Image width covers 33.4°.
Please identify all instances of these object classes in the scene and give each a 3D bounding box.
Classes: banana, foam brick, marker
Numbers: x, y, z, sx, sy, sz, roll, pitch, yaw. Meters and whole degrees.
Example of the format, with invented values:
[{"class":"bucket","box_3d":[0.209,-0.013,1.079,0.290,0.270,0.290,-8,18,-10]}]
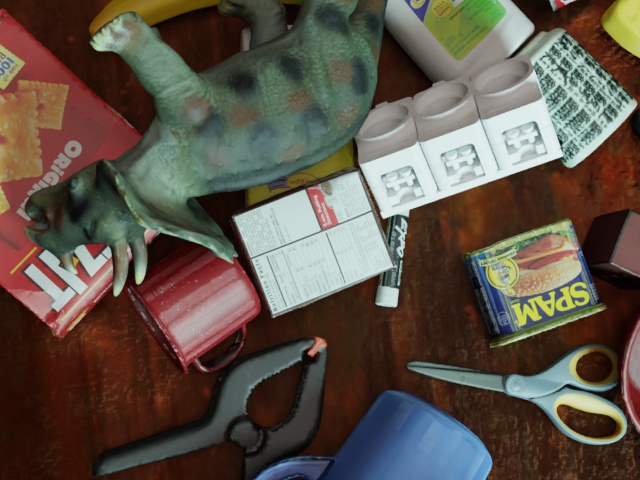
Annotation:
[{"class":"banana","box_3d":[-0.098,-0.208,0.905,0.197,0.069,0.037,-10,130,-4]},{"class":"foam brick","box_3d":[0.265,0.009,0.922,0.053,0.078,0.051,24,83,-5]},{"class":"marker","box_3d":[0.066,-0.003,0.924,0.020,0.020,0.121,9,82,-7]}]

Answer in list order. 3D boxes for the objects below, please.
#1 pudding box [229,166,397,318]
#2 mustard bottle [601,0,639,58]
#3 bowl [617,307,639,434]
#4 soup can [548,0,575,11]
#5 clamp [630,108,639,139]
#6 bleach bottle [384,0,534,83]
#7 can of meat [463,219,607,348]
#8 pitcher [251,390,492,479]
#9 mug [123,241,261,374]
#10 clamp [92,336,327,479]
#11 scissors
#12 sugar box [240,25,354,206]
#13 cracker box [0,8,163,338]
[{"class":"pudding box","box_3d":[-0.006,0.001,0.862,0.113,0.039,0.090,-21,96,-3]},{"class":"mustard bottle","box_3d":[0.351,-0.165,0.962,0.191,0.058,0.096,45,73,-1]},{"class":"bowl","box_3d":[0.314,0.100,0.917,0.162,0.055,0.162,-3,100,-18]},{"class":"soup can","box_3d":[0.239,-0.253,0.934,0.102,0.068,0.068,-22,87,14]},{"class":"clamp","box_3d":[0.343,-0.048,0.925,0.120,0.039,0.171,4,49,-8]},{"class":"bleach bottle","box_3d":[0.066,-0.238,0.930,0.102,0.068,0.251,-44,88,-9]},{"class":"can of meat","box_3d":[0.182,0.036,0.918,0.102,0.057,0.084,-18,84,-10]},{"class":"pitcher","box_3d":[0.021,0.236,0.835,0.242,0.145,0.149,-54,137,-16]},{"class":"mug","box_3d":[-0.097,0.057,0.867,0.081,0.093,0.117,-35,120,-15]},{"class":"clamp","box_3d":[-0.058,0.171,0.879,0.210,0.036,0.164,-44,94,-8]},{"class":"scissors","box_3d":[0.182,0.111,0.930,0.201,0.016,0.096,26,79,-5]},{"class":"sugar box","box_3d":[-0.019,-0.093,0.908,0.093,0.048,0.176,-2,86,-8]},{"class":"cracker box","box_3d":[-0.232,-0.052,0.861,0.213,0.072,0.164,43,80,-3]}]
